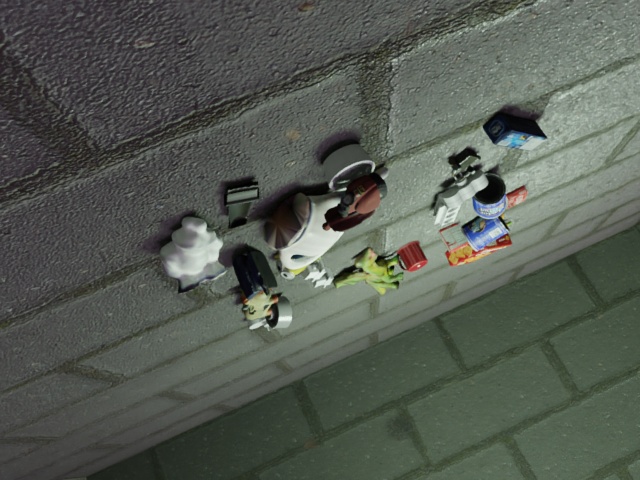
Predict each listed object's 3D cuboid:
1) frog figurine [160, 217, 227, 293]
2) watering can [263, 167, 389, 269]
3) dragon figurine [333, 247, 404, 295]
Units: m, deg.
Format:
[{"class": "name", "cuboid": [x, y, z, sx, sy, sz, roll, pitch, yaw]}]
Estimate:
[{"class": "frog figurine", "cuboid": [-0.282, 0.015, 1.122, 0.137, 0.125, 0.156, -13, 119, -6]}, {"class": "watering can", "cuboid": [0.004, -0.062, 1.229, 0.343, 0.106, 0.223, -51, 146, 18]}, {"class": "dragon figurine", "cuboid": [0.165, 0.135, 1.871, 0.243, 0.125, 0.401, -2, 151, -9]}]
